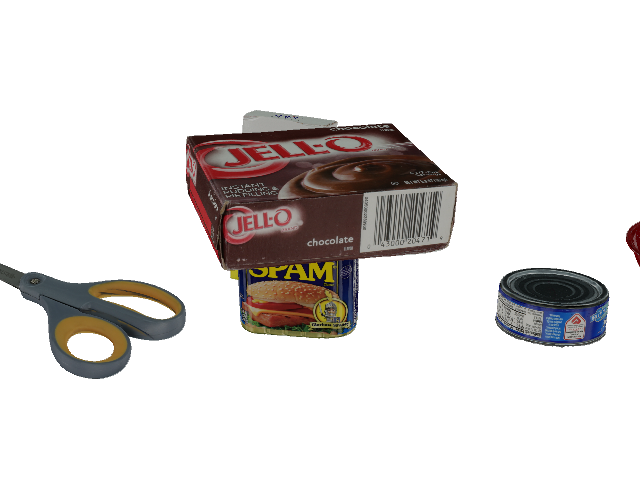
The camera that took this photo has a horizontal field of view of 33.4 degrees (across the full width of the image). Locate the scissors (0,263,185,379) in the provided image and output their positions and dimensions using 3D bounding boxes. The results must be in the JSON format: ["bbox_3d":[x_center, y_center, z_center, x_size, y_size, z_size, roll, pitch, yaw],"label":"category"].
[{"bbox_3d":[-0.188,0.043,0.697,0.202,0.016,0.096,9,36,12],"label":"scissors"}]

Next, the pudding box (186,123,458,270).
[{"bbox_3d":[-0.003,-0.024,0.515,0.113,0.039,0.090,-3,26,-16],"label":"pudding box"}]

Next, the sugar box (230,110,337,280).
[{"bbox_3d":[-0.039,-0.041,1.105,0.093,0.176,0.048,9,16,15],"label":"sugar box"}]

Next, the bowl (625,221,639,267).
[{"bbox_3d":[0.410,0.026,1.150,0.162,0.055,0.162,-2,24,0],"label":"bowl"}]

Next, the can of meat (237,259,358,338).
[{"bbox_3d":[-0.018,0.030,0.863,0.102,0.084,0.057,4,29,8],"label":"can of meat"}]

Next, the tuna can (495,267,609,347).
[{"bbox_3d":[0.181,0.051,0.834,0.086,0.034,0.086,1,19,-1],"label":"tuna can"}]
